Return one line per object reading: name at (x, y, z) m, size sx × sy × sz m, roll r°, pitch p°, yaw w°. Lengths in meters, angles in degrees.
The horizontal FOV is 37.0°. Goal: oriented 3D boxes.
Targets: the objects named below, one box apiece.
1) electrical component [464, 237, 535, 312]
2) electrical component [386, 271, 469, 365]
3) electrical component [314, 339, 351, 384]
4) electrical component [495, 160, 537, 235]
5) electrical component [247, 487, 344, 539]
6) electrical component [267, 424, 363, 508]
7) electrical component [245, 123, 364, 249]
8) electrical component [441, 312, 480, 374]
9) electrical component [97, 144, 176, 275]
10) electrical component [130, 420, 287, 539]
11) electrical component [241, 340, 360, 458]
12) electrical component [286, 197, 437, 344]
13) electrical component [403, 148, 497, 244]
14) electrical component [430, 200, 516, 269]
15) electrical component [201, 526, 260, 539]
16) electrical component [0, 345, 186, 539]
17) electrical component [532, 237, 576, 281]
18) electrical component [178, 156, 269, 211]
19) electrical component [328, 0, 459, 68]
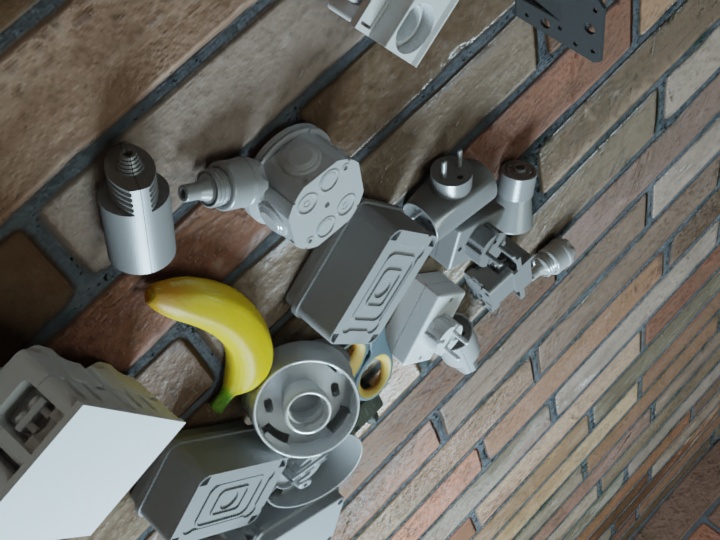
electrical component at (0.144, 0.006, 1.114) m, size 0.064 × 0.042 × 0.081 m, roll -42°, pitch 149°, yaw -14°
electrical component at (0.073, 0.057, 1.035) m, size 0.047 × 0.076 × 0.083 m, roll -6°, pitch 128°, yaw -53°
electrical component at (-0.038, 0.098, 0.959) m, size 0.040 × 0.040 × 0.078 m, roll -10°, pitch 131°, yaw -51°
electrical component at (0.149, -0.072, 1.035) m, size 0.044 × 0.044 × 0.065 m, roll -30°, pitch 140°, yaw -34°
electrical component at (-0.077, 0.250, 1.061) m, size 0.113 × 0.057 × 0.078 m, roll -24°, pitch 141°, yaw -40°
electrical component at (-0.055, 0.175, 0.999) m, size 0.099 × 0.064 × 0.099 m, roll -36°, pitch 148°, yaw -27°
electrical component at (-0.040, -0.059, 0.764) m, size 0.080 × 0.051 × 0.080 m, roll -36°, pitch 148°, yaw -27°
electrical component at (0.105, 0.081, 1.143) m, size 0.043 × 0.043 × 0.081 m, roll -46°, pitch 151°, yaw -9°
electrical component at (-0.137, -0.040, 0.654) m, size 0.043 × 0.043 × 0.081 m, roll -33°, pitch 147°, yaw -30°
electrical component at (-0.127, 0.176, 0.904) m, size 0.113 × 0.057 × 0.078 m, roll 0°, pitch 123°, yaw -56°
electrical component at (-0.049, 0.108, 0.911) m, size 0.099 × 0.064 × 0.099 m, roll -4°, pitch 109°, yaw -12°
electrical component at (0.000, 0.000, 0.884) m, size 0.078 × 0.057 × 0.113 m, roll 6°, pitch 118°, yaw -59°
electrical component at (0.078, -0.071, 0.929) m, size 0.077 × 0.043 × 0.079 m, roll -37°, pitch 148°, yaw -25°
electrical component at (0.108, -0.028, 0.986) m, size 0.066 × 0.077 × 0.047 m, roll -27°, pitch 143°, yaw -38°
electrical component at (-0.122, 0.262, 0.971) m, size 0.053 × 0.095 × 0.059 m, roll -54°, pitch 152°, yaw 4°
electrical component at (-0.196, 0.114, 0.691) m, size 0.105 × 0.060 × 0.186 m, roll -50°, pitch 166°, yaw -3°
electrical component at (0.211, -0.009, 1.204) m, size 0.061 × 0.035 × 0.035 m, roll -36°, pitch 148°, yaw -22°
electrical component at (-0.092, -0.055, 0.711) m, size 0.061 × 0.035 × 0.035 m, roll -16°, pitch 136°, yaw -43°
electrical component at (0.038, -0.204, 0.697) m, size 0.121 × 0.063 × 0.079 m, roll -57°, pitch 151°, yaw 10°
